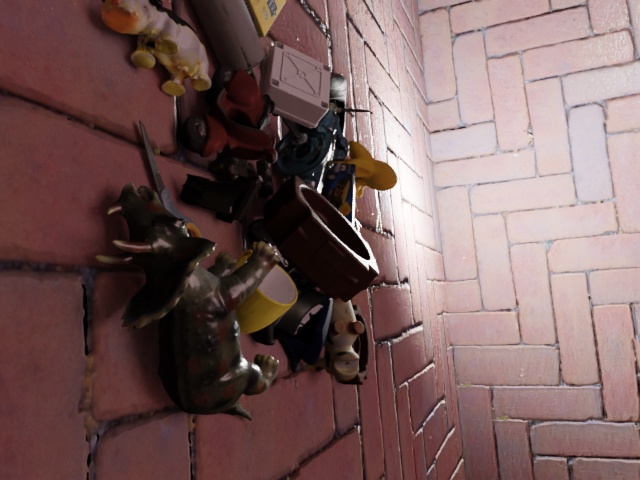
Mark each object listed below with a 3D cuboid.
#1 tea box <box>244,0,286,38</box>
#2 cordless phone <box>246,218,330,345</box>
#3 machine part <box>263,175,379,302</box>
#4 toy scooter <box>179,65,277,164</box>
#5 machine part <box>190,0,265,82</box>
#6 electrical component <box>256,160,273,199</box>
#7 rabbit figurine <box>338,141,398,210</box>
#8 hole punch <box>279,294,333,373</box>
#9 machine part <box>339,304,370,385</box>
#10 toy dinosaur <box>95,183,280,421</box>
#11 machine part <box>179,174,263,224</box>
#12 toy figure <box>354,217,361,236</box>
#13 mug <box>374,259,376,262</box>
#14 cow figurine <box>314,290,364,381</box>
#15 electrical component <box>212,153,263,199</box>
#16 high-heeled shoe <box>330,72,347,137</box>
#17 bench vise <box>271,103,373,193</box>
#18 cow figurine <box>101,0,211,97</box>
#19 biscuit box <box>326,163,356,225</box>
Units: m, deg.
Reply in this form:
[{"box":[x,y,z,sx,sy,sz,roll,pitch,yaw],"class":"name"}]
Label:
[{"box":[-0.121,-0.418,0.925,0.170,0.068,0.098,-78,151,-45],"class":"tea box"},{"box":[-0.082,0.063,0.883,0.146,0.089,0.184,-39,102,-44],"class":"cordless phone"},{"box":[-0.002,-0.003,0.913,0.201,0.087,0.201,43,15,-18],"class":"machine part"},{"box":[-0.115,-0.174,0.791,0.075,0.135,0.184,124,-14,-50],"class":"toy scooter"},{"box":[-0.149,-0.347,0.826,0.079,0.079,0.242,-73,147,-45],"class":"machine part"},{"box":[-0.094,-0.105,0.918,0.063,0.021,0.093,-111,-163,-51],"class":"electrical component"},{"box":[0.090,-0.152,1.241,0.162,0.173,0.122,65,32,-48],"class":"rabbit figurine"},{"box":[-0.017,0.158,0.991,0.142,0.092,0.115,-78,155,-48],"class":"hole punch"},{"box":[0.067,0.237,1.216,0.179,0.056,0.179,-7,90,-70],"class":"machine part"},{"box":[-0.142,0.128,0.653,0.192,0.131,0.404,-34,128,-47],"class":"toy dinosaur"},{"box":[-0.140,-0.062,0.769,0.039,0.084,0.138,45,15,24],"class":"machine part"},{"box":[0.072,-0.012,1.275,0.154,0.058,0.064,77,19,-49],"class":"toy figure"},{"box":[0.069,0.069,1.204,0.109,0.107,0.080,-7,89,-71],"class":"mug"},{"box":[0.033,0.189,1.086,0.127,0.085,0.195,122,-37,-51],"class":"cow figurine"},{"box":[-0.128,-0.109,0.846,0.102,0.045,0.078,45,44,-57],"class":"electrical component"},{"box":[0.020,-0.265,1.169,0.248,0.086,0.145,12,76,-85],"class":"high-heeled shoe"},{"box":[-0.024,-0.203,1.005,0.240,0.129,0.223,48,63,-51],"class":"bench vise"},{"box":[-0.202,-0.264,0.677,0.167,0.068,0.098,45,38,-62],"class":"cow figurine"},{"box":[0.044,-0.062,1.171,0.063,0.059,0.202,-75,167,-63],"class":"biscuit box"}]
